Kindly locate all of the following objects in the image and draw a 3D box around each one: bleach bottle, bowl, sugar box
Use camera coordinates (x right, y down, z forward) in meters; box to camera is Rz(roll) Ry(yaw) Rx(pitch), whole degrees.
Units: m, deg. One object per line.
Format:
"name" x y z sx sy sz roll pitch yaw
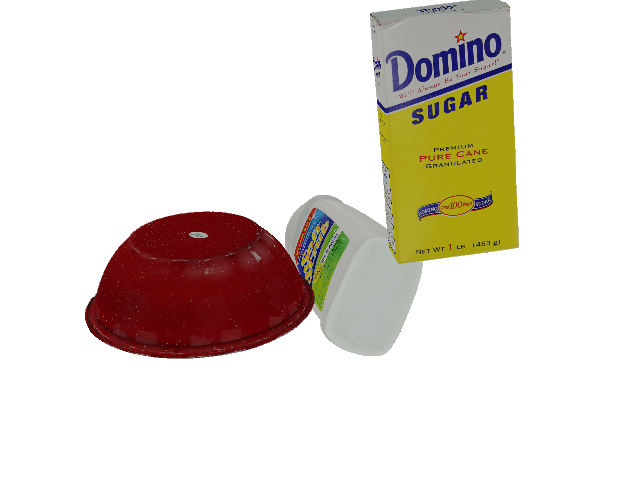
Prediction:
"bleach bottle" 0.012 0.018 0.974 0.068 0.102 0.251 21 6 -19
"bowl" -0.085 0.021 0.744 0.162 0.055 0.162 -2 22 1
"sugar box" 0.089 -0.076 0.756 0.093 0.176 0.048 -8 22 -4
